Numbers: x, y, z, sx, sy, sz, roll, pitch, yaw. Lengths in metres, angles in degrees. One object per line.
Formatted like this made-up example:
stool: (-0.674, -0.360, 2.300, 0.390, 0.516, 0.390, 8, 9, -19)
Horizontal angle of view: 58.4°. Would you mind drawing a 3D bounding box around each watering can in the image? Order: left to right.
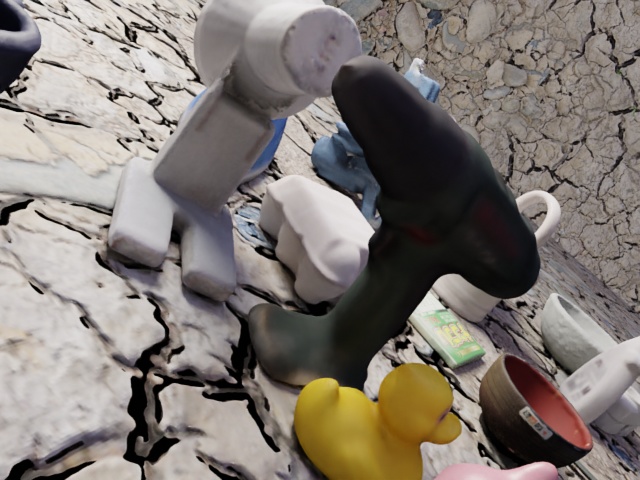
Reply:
watering can: (0.241, 0.010, 0.779, 0.174, 0.194, 0.100, 21, 27, -42)

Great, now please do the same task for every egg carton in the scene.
egg carton: (0.005, 0.002, 0.559, 0.108, 0.069, 0.150, 19, 28, -44)

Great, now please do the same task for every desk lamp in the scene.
desk lamp: (-0.058, -0.098, 0.448, 0.118, 0.213, 0.203, 29, 22, -28)

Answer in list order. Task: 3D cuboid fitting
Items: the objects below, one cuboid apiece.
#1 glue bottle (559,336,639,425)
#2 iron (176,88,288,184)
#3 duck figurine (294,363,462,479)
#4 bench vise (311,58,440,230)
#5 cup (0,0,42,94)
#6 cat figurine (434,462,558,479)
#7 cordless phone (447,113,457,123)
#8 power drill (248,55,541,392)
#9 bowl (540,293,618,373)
glue bottle: (0.393, 0.166, 0.750, 0.037, 0.173, 0.078, 39, 20, -1)
iron: (-0.075, -0.156, 0.646, 0.119, 0.141, 0.258, 35, 20, -14)
duck figurine: (0.043, 0.112, 0.368, 0.105, 0.086, 0.077, 34, 21, -16)
bench vise: (0.117, -0.132, 0.821, 0.207, 0.219, 0.122, 40, 20, 2)
cup: (-0.228, -0.112, 0.348, 0.092, 0.095, 0.117, 34, 21, -16)
cat figurine: (0.088, 0.164, 0.290, 0.128, 0.117, 0.067, 35, 20, -12)
cordless phone: (0.152, -0.137, 0.945, 0.094, 0.185, 0.147, 30, 22, -25)
power drill: (0.045, 0.013, 0.402, 0.230, 0.208, 0.075, 25, 24, -35)
bowl: (0.415, 0.169, 0.927, 0.168, 0.074, 0.167, 35, 20, -15)
